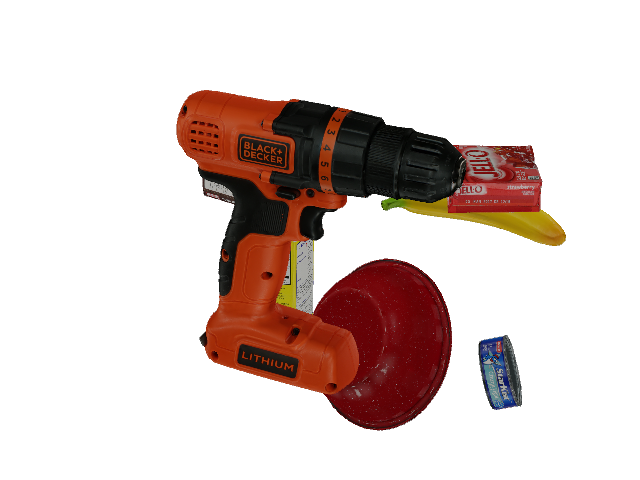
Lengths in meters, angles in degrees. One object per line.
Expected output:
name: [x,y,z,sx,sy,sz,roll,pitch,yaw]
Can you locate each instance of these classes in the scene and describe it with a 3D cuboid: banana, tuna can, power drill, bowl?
banana: [0.167,-0.029,1.125,0.198,0.037,0.069,10,39,24]
tuna can: [0.214,0.157,1.270,0.034,0.086,0.086,-13,-4,16]
power drill: [-0.005,0.003,0.685,0.185,0.188,0.057,14,26,19]
bowl: [0.040,0.093,0.985,0.162,0.162,0.055,0,-10,42]

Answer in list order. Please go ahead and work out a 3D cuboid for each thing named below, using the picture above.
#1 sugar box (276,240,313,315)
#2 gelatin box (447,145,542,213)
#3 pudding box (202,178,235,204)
sugar box: [-0.036,0.010,1.154,0.048,0.176,0.093,2,14,12]
gelatin box: [0.140,-0.052,0.872,0.073,0.030,0.089,1,24,5]
pudding box: [-0.081,-0.082,1.332,0.090,0.039,0.113,16,35,23]
